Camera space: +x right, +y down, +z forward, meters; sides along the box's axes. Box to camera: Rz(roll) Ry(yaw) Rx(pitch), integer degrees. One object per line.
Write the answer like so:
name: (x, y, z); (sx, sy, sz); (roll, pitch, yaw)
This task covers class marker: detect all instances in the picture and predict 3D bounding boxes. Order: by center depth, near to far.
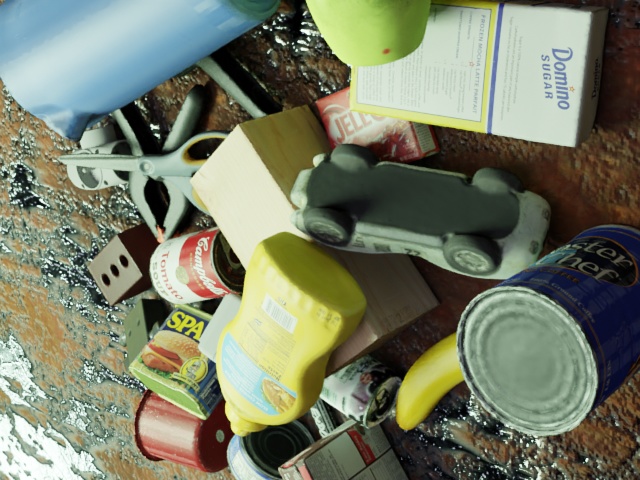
marker: (0.003, 0.168, 1.011); (0.020, 0.020, 0.121); (-22, 91, 45)

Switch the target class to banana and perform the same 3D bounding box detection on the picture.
banana: (0.120, 0.108, 0.865); (0.198, 0.037, 0.069); (-26, 88, 45)

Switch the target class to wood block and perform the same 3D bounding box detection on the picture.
wood block: (-0.006, 0.001, 0.900); (0.206, 0.090, 0.091); (57, 134, 10)

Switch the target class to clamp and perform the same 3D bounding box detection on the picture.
clamp: (-0.110, -0.183, 0.956); (0.210, 0.036, 0.164); (1, 101, 42)
clamp: (-0.164, -0.083, 1.045); (0.120, 0.039, 0.171); (22, 119, 30)

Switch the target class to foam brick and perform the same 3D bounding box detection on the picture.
foam brick: (-0.195, 0.024, 1.111); (0.078, 0.051, 0.053); (-41, 79, 44)

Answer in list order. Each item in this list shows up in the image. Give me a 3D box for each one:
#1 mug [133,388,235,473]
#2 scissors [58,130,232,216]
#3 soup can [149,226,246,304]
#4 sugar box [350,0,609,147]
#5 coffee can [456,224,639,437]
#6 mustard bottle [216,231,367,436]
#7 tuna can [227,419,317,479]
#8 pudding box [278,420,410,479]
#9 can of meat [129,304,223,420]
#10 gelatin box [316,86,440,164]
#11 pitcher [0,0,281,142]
mug: (-0.127, 0.179, 1.096); (0.082, 0.093, 0.117); (8, 77, 35)
scissors: (-0.149, -0.055, 1.016); (0.202, 0.016, 0.096); (-10, 112, 23)
soup can: (-0.107, 0.023, 1.019); (0.102, 0.068, 0.068); (-12, 98, 45)
sugar box: (0.108, -0.126, 0.756); (0.176, 0.048, 0.093); (13, 111, 26)
coffee can: (0.173, 0.057, 0.722); (0.103, 0.140, 0.103); (18, 118, 37)
mustard bottle: (-0.036, 0.092, 0.858); (0.096, 0.058, 0.192); (39, 128, 19)
tuna can: (-0.043, 0.205, 1.021); (0.086, 0.085, 0.034); (46, 130, 19)
pudding box: (0.027, 0.215, 0.941); (0.039, 0.113, 0.090); (-31, 85, 42)
can of meat: (-0.126, 0.118, 1.051); (0.102, 0.084, 0.057); (20, 152, 36)
gelatin box: (0.045, -0.092, 0.857); (0.089, 0.030, 0.073); (-15, 96, 44)
pitcher: (-0.151, -0.199, 0.884); (0.243, 0.144, 0.149); (-19, 113, 37)
